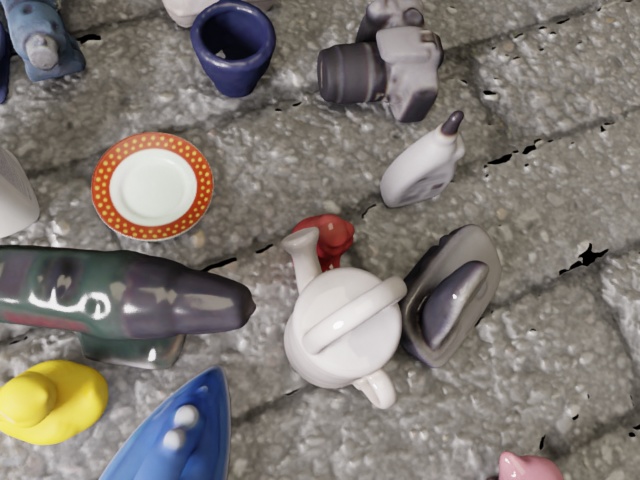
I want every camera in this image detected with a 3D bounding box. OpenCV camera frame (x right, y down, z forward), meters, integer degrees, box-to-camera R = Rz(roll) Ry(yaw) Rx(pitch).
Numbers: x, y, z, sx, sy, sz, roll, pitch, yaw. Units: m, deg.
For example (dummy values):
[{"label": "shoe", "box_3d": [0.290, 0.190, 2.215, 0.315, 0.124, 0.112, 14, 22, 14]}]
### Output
[{"label": "camera", "box_3d": [0.066, -0.220, 0.681, 0.137, 0.100, 0.143, -7, 72, -11]}]

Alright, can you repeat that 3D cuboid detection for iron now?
[{"label": "iron", "box_3d": [-0.141, 0.218, 0.477, 0.118, 0.141, 0.258, 22, 69, 0]}]

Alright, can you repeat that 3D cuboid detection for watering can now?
[{"label": "watering can", "box_3d": [0.018, 0.071, 0.523, 0.173, 0.194, 0.101, 38, 70, 6]}]

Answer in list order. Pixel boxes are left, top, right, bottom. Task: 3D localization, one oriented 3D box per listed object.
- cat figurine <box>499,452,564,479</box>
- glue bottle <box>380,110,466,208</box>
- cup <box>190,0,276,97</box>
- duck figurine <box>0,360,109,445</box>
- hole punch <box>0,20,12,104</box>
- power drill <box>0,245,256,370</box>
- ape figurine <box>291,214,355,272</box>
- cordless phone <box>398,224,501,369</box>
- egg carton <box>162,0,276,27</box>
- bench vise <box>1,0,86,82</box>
[{"label": "cat figurine", "box_3d": [0.199, 0.255, 0.528, 0.067, 0.117, 0.128, -12, 73, -12]}, {"label": "glue bottle", "box_3d": [0.117, -0.087, 0.604, 0.078, 0.173, 0.037, -14, 73, -13]}, {"label": "cup", "box_3d": [-0.101, -0.220, 0.659, 0.092, 0.095, 0.118, -8, 72, -11]}, {"label": "duck figurine", "box_3d": [-0.250, 0.144, 0.517, 0.104, 0.086, 0.077, -6, 72, -10]}, {"label": "hole punch", "box_3d": [-0.395, -0.209, 0.614, 0.101, 0.091, 0.108, -4, 72, -10]}, {"label": "power drill", "box_3d": [-0.171, 0.059, 0.492, 0.229, 0.208, 0.075, 8, 70, -5]}, {"label": "ape figurine", "box_3d": [0.006, 0.002, 0.600, 0.078, 0.092, 0.076, -30, 78, -17]}, {"label": "cordless phone", "box_3d": [0.141, 0.042, 0.557, 0.094, 0.185, 0.148, 36, 70, 5]}, {"label": "egg carton", "box_3d": [-0.127, -0.325, 0.705, 0.150, 0.069, 0.107, -18, 75, -14]}, {"label": "bench vise", "box_3d": [-0.304, -0.287, 0.586, 0.122, 0.219, 0.207, -38, 80, -18]}]
